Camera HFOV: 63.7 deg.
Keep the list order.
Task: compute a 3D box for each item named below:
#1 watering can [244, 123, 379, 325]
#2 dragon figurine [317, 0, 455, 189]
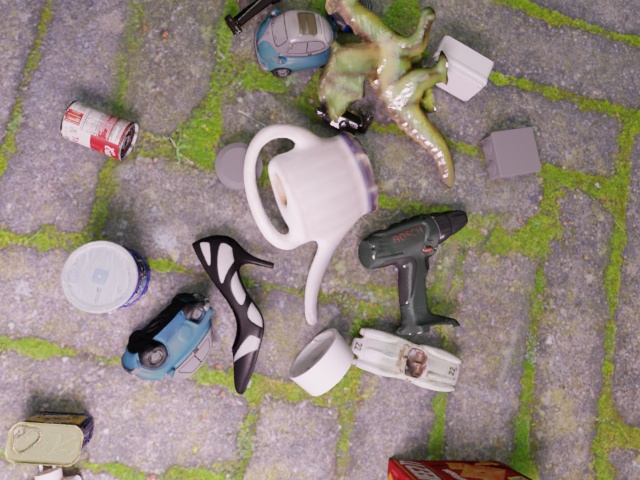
[{"bbox_3d":[0.003,-0.045,0.893,0.226,0.104,0.344,-24,103,-16],"label":"watering can"},{"bbox_3d":[0.106,-0.268,0.912,0.244,0.122,0.409,-15,93,-17],"label":"dragon figurine"}]
